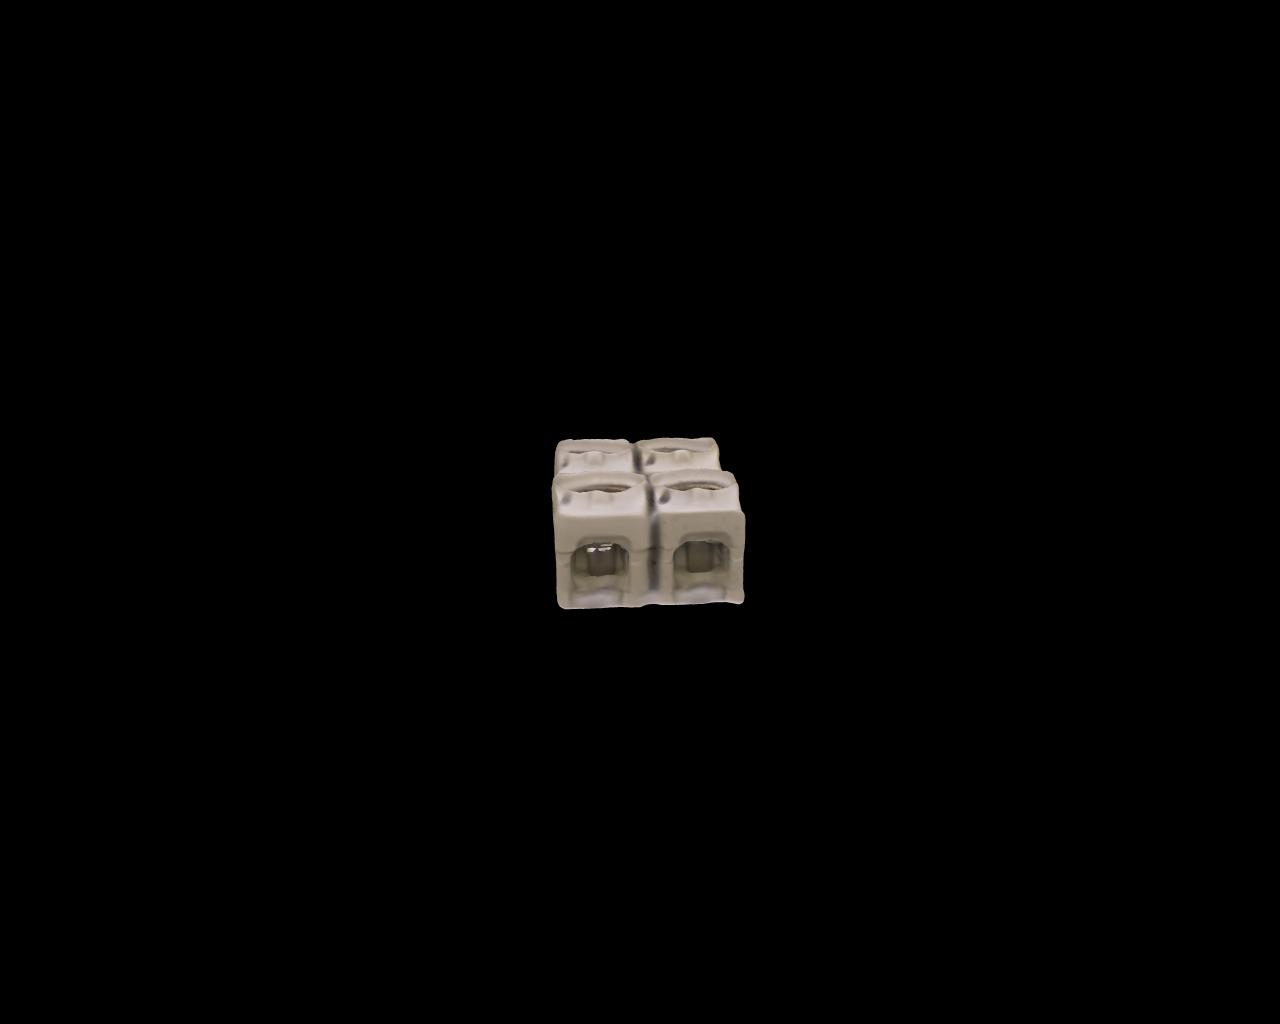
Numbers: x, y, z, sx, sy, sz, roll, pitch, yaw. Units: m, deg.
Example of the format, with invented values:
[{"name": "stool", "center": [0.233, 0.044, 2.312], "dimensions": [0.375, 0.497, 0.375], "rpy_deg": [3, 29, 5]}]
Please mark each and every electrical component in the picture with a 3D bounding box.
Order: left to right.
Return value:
[{"name": "electrical component", "center": [0.001, -0.003, 0.650], "dimensions": [0.105, 0.060, 0.186], "rpy_deg": [-1, 16, -3]}]
